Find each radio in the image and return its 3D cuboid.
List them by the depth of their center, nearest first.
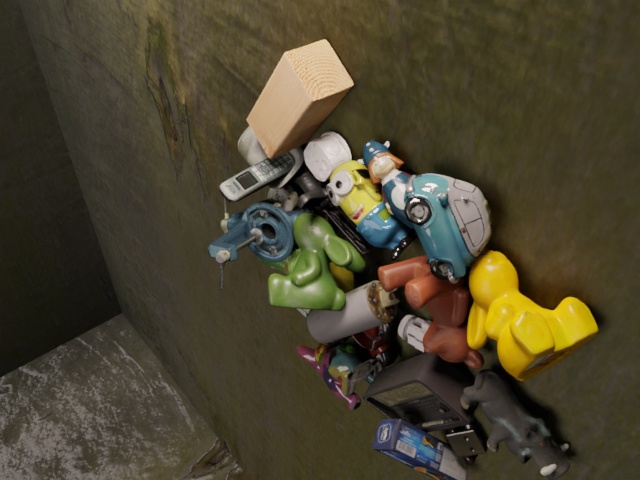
[{"bbox_3d":[0.189,0.294,1.014,0.131,0.073,0.229,40,149,-1],"label":"radio"}]

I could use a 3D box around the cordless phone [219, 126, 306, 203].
[{"bbox_3d":[-0.131,-0.148,1.039,0.147,0.184,0.088,49,152,18],"label":"cordless phone"}]

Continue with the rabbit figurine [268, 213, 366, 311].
[{"bbox_3d":[-0.009,0.036,0.937,0.159,0.121,0.170,0,84,26],"label":"rabbit figurine"}]

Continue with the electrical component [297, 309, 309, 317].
[{"bbox_3d":[-0.023,0.118,1.230,0.115,0.058,0.134,40,144,35],"label":"electrical component"}]

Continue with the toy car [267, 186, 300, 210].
[{"bbox_3d":[-0.084,-0.045,1.182,0.074,0.056,0.201,46,146,24],"label":"toy car"}]

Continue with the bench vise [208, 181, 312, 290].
[{"bbox_3d":[-0.136,-0.015,1.027,0.224,0.240,0.128,12,118,26],"label":"bench vise"}]

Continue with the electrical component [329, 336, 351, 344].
[{"bbox_3d":[0.036,0.193,1.188,0.119,0.075,0.047,-24,93,55],"label":"electrical component"}]

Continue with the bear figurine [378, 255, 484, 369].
[{"bbox_3d":[0.184,0.124,0.861,0.120,0.132,0.195,32,136,60],"label":"bear figurine"}]

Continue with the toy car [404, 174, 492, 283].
[{"bbox_3d":[0.185,-0.027,0.747,0.103,0.109,0.161,-23,95,24],"label":"toy car"}]

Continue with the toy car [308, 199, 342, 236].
[{"bbox_3d":[-0.002,-0.003,1.099,0.089,0.053,0.202,51,145,26],"label":"toy car"}]

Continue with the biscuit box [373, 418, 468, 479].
[{"bbox_3d":[0.197,0.410,1.040,0.202,0.059,0.063,33,148,-22],"label":"biscuit box"}]

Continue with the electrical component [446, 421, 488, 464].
[{"bbox_3d":[0.273,0.371,1.018,0.078,0.045,0.102,-33,90,32],"label":"electrical component"}]

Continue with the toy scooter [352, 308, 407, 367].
[{"bbox_3d":[0.101,0.163,1.068,0.135,0.075,0.183,42,149,32],"label":"toy scooter"}]

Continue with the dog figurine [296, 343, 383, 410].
[{"bbox_3d":[0.035,0.269,1.221,0.219,0.108,0.191,33,149,43],"label":"dog figurine"}]

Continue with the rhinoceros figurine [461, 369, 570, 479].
[{"bbox_3d":[0.317,0.292,0.863,0.190,0.073,0.112,54,138,15],"label":"rhinoceros figurine"}]

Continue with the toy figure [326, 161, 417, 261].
[{"bbox_3d":[0.085,-0.052,0.901,0.180,0.089,0.082,46,113,6],"label":"toy figure"}]

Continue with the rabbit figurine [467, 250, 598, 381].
[{"bbox_3d":[0.270,0.097,0.749,0.162,0.122,0.173,97,149,-59],"label":"rabbit figurine"}]

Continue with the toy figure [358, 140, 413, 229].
[{"bbox_3d":[0.117,-0.092,0.839,0.154,0.064,0.058,54,165,2],"label":"toy figure"}]

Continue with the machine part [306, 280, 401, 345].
[{"bbox_3d":[0.055,0.135,0.979,0.243,0.079,0.079,-29,90,42],"label":"machine part"}]
